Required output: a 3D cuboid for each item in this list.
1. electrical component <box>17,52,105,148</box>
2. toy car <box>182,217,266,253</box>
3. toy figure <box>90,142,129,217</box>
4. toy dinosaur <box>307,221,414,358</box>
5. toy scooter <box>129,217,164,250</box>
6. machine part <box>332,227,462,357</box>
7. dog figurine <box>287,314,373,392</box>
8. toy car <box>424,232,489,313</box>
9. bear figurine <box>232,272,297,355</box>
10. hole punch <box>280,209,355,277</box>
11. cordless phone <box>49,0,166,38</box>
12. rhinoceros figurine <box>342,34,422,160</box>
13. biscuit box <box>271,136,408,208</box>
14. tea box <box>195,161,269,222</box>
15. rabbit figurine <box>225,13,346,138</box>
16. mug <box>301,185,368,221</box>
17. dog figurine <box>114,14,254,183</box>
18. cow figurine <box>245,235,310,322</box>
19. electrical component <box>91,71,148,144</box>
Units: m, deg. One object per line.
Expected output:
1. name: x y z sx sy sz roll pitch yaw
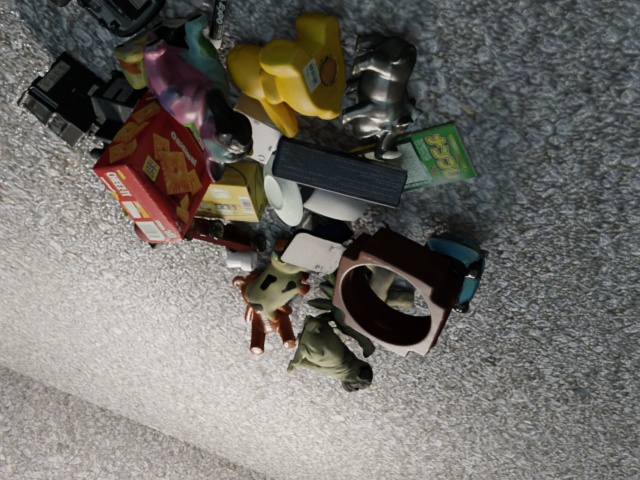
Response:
1. electrical component: -0.405 -0.223 0.890 0.134 0.115 0.058 41 140 -24
2. toy car: -0.189 -0.009 1.075 0.089 0.053 0.202 -7 167 31
3. toy figure: -0.347 -0.110 1.005 0.180 0.089 0.082 46 106 12
4. toy dinosaur: 0.088 0.125 1.123 0.198 0.105 0.471 27 138 -4
5. toy scooter: -0.346 -0.059 1.103 0.135 0.075 0.184 44 140 -16
6. machine part: 0.130 0.091 0.935 0.202 0.087 0.200 29 136 20
7. dog figurine: 0.041 0.248 1.164 0.191 0.121 0.172 19 152 -2
8. toy car: 0.241 0.046 0.949 0.109 0.103 0.161 19 135 28
9. bear figurine: -0.128 0.164 1.249 0.120 0.132 0.195 -10 144 0
10. hole punch: -0.002 -0.003 1.014 0.116 0.092 0.142 22 138 -14
11. cordless phone: -0.319 -0.342 0.751 0.184 0.089 0.146 -6 138 46
12. rhinoceros figurine: 0.088 -0.196 0.753 0.112 0.073 0.190 4 140 2
13. biscuit box: 0.028 -0.106 0.830 0.203 0.059 0.062 14 103 -5
14. tea box: -0.189 -0.093 0.996 0.170 0.068 0.098 8 141 17
15. rabbit figurine: -0.051 -0.232 0.753 0.173 0.122 0.162 14 154 30
16. mug: 0.023 -0.070 0.926 0.107 0.081 0.109 23 141 -17
17. dog figurine: -0.182 -0.197 0.779 0.192 0.108 0.219 16 139 45
18. cow figurine: -0.083 0.072 1.120 0.127 0.086 0.195 33 117 -26
19. electrical component: -0.326 -0.213 0.865 0.075 0.119 0.047 19 143 5
